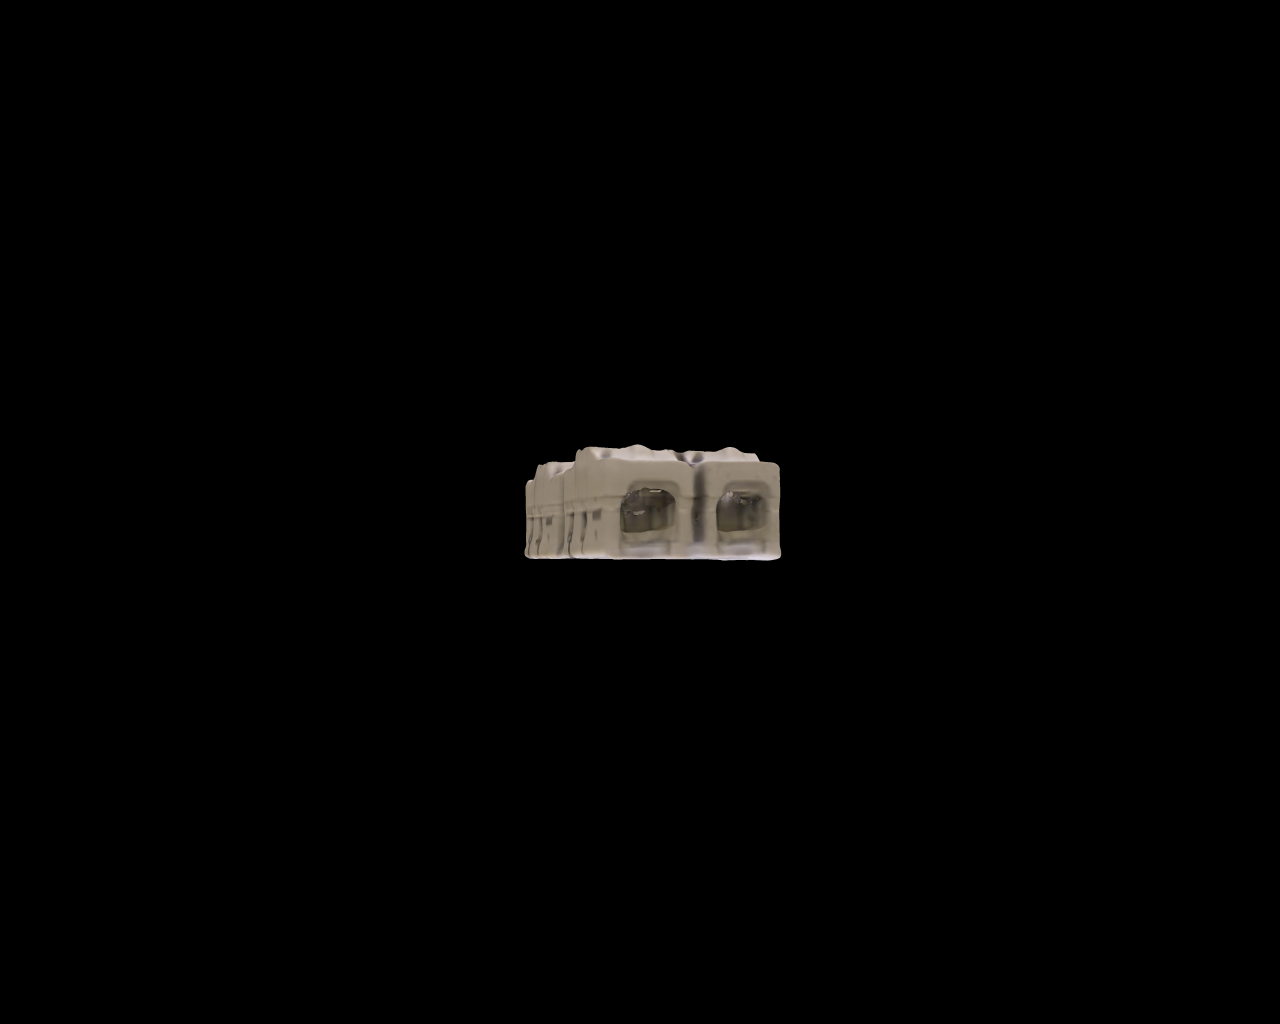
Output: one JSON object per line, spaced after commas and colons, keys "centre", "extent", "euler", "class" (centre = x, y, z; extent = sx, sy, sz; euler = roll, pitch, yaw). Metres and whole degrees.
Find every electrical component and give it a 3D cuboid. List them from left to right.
{"centre": [0.001, -0.003, 0.650], "extent": [0.105, 0.060, 0.186], "euler": [1, -2, -19], "class": "electrical component"}
